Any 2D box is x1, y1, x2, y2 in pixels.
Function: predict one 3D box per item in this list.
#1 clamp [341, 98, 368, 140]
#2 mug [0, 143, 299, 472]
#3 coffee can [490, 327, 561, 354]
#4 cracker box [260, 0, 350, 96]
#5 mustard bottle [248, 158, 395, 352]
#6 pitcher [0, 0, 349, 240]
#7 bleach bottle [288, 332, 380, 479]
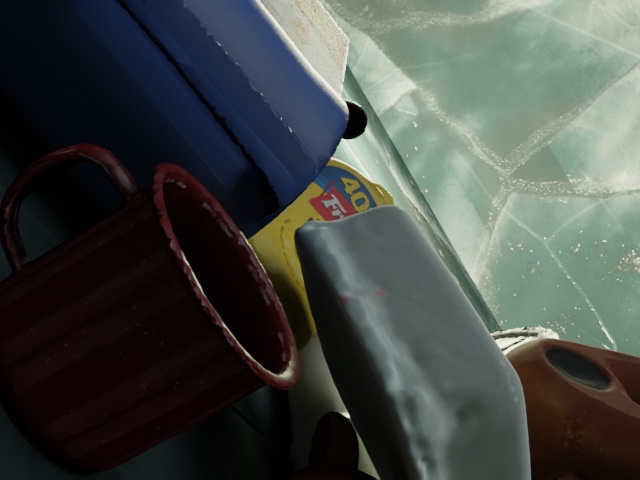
[{"bbox_3d":[-0.066,-0.088,0.661,0.171,0.039,0.120,20,20,16],"label":"clamp"},{"bbox_3d":[-0.072,0.022,0.387,0.117,0.081,0.093,58,10,-12],"label":"mug"},{"bbox_3d":[0.126,0.140,0.686,0.102,0.103,0.140,-69,139,-77],"label":"coffee can"},{"bbox_3d":[-0.054,-0.157,0.873,0.164,0.072,0.213,48,28,-28],"label":"cracker box"},{"bbox_3d":[-0.004,0.001,0.648,0.191,0.058,0.096,-30,99,-56],"label":"mustard bottle"},{"bbox_3d":[-0.100,-0.107,0.484,0.242,0.149,0.145,51,35,-26],"label":"pitcher"},{"bbox_3d":[0.020,0.109,0.654,0.102,0.068,0.251,56,13,-24],"label":"bleach bottle"}]
